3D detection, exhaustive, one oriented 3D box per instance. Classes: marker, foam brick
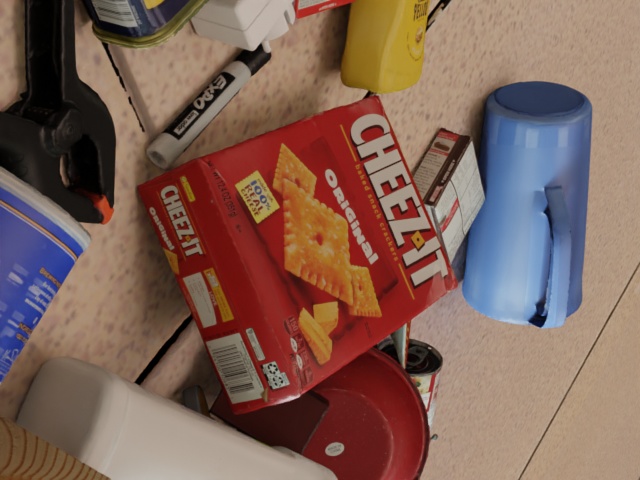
[{"bbox_3d":[-0.070,-0.093,0.703,0.121,0.020,0.020,-52,147,-29],"label":"marker"},{"bbox_3d":[-0.038,0.126,0.806,0.051,0.078,0.053,-59,177,-3],"label":"foam brick"}]

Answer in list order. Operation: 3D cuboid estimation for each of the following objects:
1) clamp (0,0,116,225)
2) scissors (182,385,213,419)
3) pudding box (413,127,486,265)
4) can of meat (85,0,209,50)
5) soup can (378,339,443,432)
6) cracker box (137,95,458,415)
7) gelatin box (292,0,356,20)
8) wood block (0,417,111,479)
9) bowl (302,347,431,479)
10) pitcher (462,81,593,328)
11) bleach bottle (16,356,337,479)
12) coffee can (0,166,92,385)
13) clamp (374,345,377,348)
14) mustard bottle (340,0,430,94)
[{"bbox_3d":[-0.144,-0.073,0.568,0.120,0.039,0.171,-58,157,-17],"label":"clamp"},{"bbox_3d":[-0.068,0.207,0.787,0.096,0.016,0.202,74,-1,-73],"label":"scissors"},{"bbox_3d":[0.124,-0.041,1.053,0.090,0.039,0.113,-60,153,-21],"label":"pudding box"},{"bbox_3d":[-0.092,-0.168,0.575,0.102,0.058,0.084,-53,146,-28],"label":"can of meat"},{"bbox_3d":[0.085,0.161,1.090,0.068,0.069,0.102,-29,133,-50],"label":"soup can"},{"bbox_3d":[-0.005,0.001,0.746,0.213,0.072,0.164,-27,96,-50],"label":"cracker box"},{"bbox_3d":[-0.003,-0.203,0.735,0.073,0.030,0.089,-31,134,-46],"label":"gelatin box"},{"bbox_3d":[-0.163,0.214,0.598,0.090,0.091,0.206,-40,140,-42],"label":"wood block"},{"bbox_3d":[0.011,0.162,0.861,0.055,0.162,0.162,120,-8,-89],"label":"bowl"},{"bbox_3d":[0.227,-0.035,1.131,0.144,0.149,0.243,-34,133,-43],"label":"pitcher"},{"bbox_3d":[-0.066,0.149,0.694,0.250,0.103,0.068,29,79,-36],"label":"bleach bottle"},{"bbox_3d":[-0.187,0.033,0.497,0.140,0.103,0.102,-61,151,-14],"label":"coffee can"},{"bbox_3d":[0.036,0.039,0.957,0.164,0.036,0.210,3,106,-67],"label":"clamp"},{"bbox_3d":[0.059,-0.212,0.803,0.096,0.058,0.192,-37,138,-59],"label":"mustard bottle"}]
